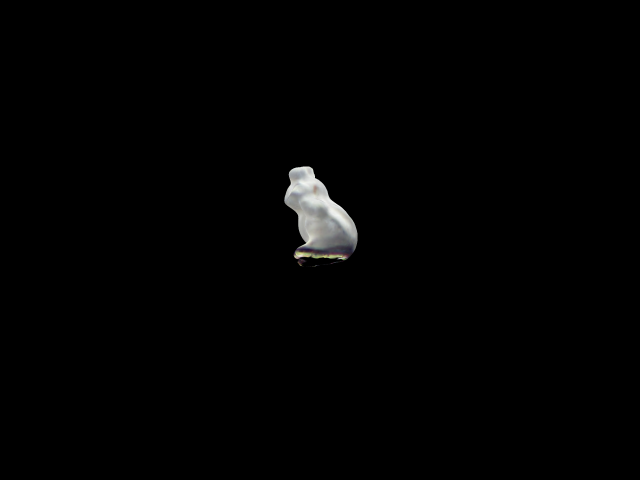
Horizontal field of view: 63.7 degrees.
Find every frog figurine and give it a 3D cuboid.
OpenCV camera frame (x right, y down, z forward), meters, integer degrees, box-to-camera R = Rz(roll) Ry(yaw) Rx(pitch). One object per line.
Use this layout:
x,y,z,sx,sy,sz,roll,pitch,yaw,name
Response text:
0.003,-0.043,0.850,0.122,0.161,0.136,-6,-14,23,frog figurine
